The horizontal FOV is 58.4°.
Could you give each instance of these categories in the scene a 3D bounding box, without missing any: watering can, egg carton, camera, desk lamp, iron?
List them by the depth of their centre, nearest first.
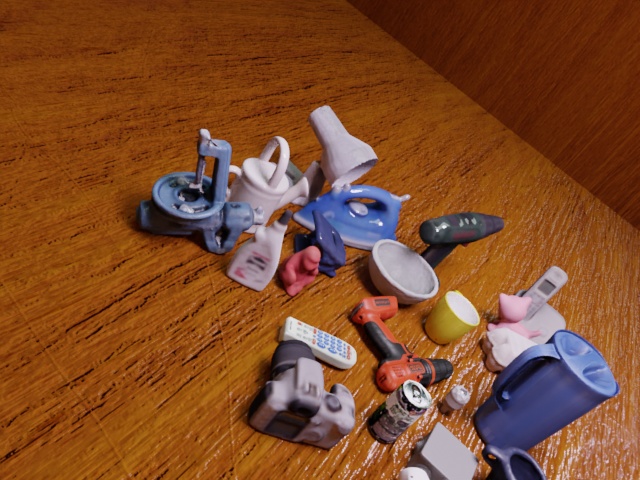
[{"bbox_3d":[-0.020,0.216,0.847,0.143,0.100,0.136,23,34,-19],"label":"camera"},{"bbox_3d":[-0.105,-0.114,1.113,0.173,0.194,0.100,-4,49,-46],"label":"watering can"},{"bbox_3d":[0.426,0.257,1.244,0.150,0.069,0.107,27,33,-14],"label":"egg carton"},{"bbox_3d":[0.002,-0.175,1.276,0.203,0.213,0.118,46,33,17],"label":"desk lamp"},{"bbox_3d":[0.078,-0.072,1.280,0.259,0.141,0.118,11,39,-34],"label":"iron"}]

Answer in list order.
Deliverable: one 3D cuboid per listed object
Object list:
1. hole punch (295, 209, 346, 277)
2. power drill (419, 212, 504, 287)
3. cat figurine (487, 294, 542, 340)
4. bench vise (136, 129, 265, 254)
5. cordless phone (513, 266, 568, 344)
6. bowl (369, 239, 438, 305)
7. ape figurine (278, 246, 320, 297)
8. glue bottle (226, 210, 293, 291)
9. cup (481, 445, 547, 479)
[{"bbox_3d":[0.011,0.004,1.164,0.101,0.091,0.108,20,35,-23],"label":"hole punch"},{"bbox_3d":[0.290,0.017,1.301,0.230,0.208,0.075,3,44,-41],"label":"power drill"},{"bbox_3d":[0.451,0.184,1.319,0.067,0.117,0.127,-13,56,-51],"label":"cat figurine"},{"bbox_3d":[-0.185,-0.088,0.978,0.208,0.219,0.121,0,46,-43],"label":"bench vise"},{"bbox_3d":[0.545,0.161,1.374,0.147,0.185,0.094,35,32,0],"label":"cordless phone"},{"bbox_3d":[0.165,0.081,1.225,0.168,0.074,0.167,25,33,-17],"label":"bowl"},{"bbox_3d":[-0.032,0.049,1.064,0.078,0.092,0.076,11,39,-34],"label":"ape figurine"},{"bbox_3d":[-0.093,0.012,0.978,0.078,0.173,0.037,26,33,-16],"label":"glue bottle"},{"bbox_3d":[0.292,0.388,0.920,0.117,0.095,0.092,38,32,4],"label":"cup"}]
